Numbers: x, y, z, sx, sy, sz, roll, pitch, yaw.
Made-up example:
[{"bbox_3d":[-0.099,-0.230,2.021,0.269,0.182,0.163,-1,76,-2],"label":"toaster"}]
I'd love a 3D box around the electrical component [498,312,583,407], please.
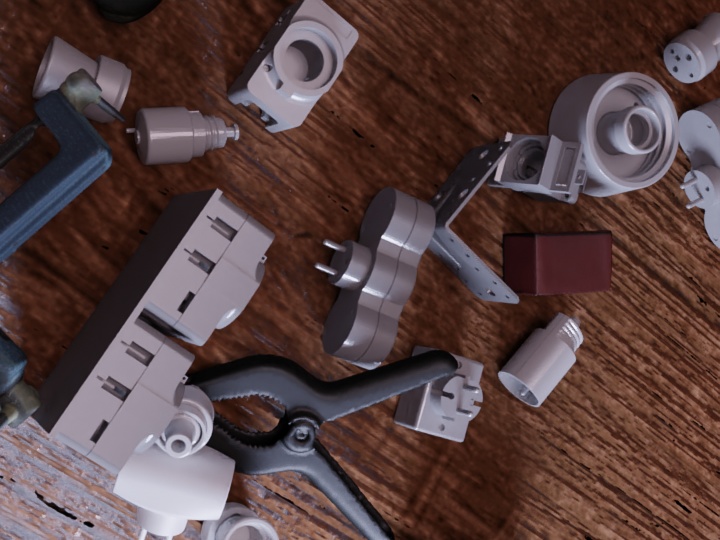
[{"bbox_3d":[0.158,0.071,0.907,0.081,0.043,0.043,-48,109,-16],"label":"electrical component"}]

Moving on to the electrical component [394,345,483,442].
[{"bbox_3d":[0.071,0.099,0.849,0.047,0.077,0.065,19,83,-24],"label":"electrical component"}]

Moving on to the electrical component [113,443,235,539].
[{"bbox_3d":[-0.137,0.162,0.769,0.077,0.043,0.079,17,107,-8],"label":"electrical component"}]

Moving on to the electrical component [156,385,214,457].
[{"bbox_3d":[-0.123,0.107,0.737,0.043,0.062,0.043,-2,107,-5],"label":"electrical component"}]

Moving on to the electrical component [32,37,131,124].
[{"bbox_3d":[-0.191,-0.129,0.740,0.055,0.045,0.045,20,83,-24],"label":"electrical component"}]

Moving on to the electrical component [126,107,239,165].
[{"bbox_3d":[-0.126,-0.097,0.773,0.078,0.040,0.040,-7,94,-24],"label":"electrical component"}]

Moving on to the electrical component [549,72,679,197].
[{"bbox_3d":[0.224,-0.118,0.923,0.108,0.060,0.108,-1,92,-25],"label":"electrical component"}]

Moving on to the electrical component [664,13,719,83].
[{"bbox_3d":[0.308,-0.199,0.969,0.055,0.045,0.045,-36,105,-20],"label":"electrical component"}]

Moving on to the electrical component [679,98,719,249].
[{"bbox_3d":[0.320,-0.079,0.972,0.074,0.052,0.138,-24,100,-23],"label":"electrical component"}]

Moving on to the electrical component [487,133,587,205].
[{"bbox_3d":[0.150,-0.082,0.886,0.064,0.081,0.042,24,81,-46],"label":"electrical component"}]

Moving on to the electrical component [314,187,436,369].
[{"bbox_3d":[0.000,0.000,0.827,0.074,0.052,0.138,23,82,-24],"label":"electrical component"}]

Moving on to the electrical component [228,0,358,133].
[{"bbox_3d":[-0.048,-0.153,0.799,0.050,0.056,0.089,37,76,-21],"label":"electrical component"}]

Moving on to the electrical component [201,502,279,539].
[{"bbox_3d":[-0.089,0.197,0.789,0.045,0.055,0.045,-1,91,-25],"label":"electrical component"}]

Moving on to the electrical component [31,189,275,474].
[{"bbox_3d":[-0.141,0.039,0.733,0.060,0.105,0.186,37,76,-21],"label":"electrical component"}]
